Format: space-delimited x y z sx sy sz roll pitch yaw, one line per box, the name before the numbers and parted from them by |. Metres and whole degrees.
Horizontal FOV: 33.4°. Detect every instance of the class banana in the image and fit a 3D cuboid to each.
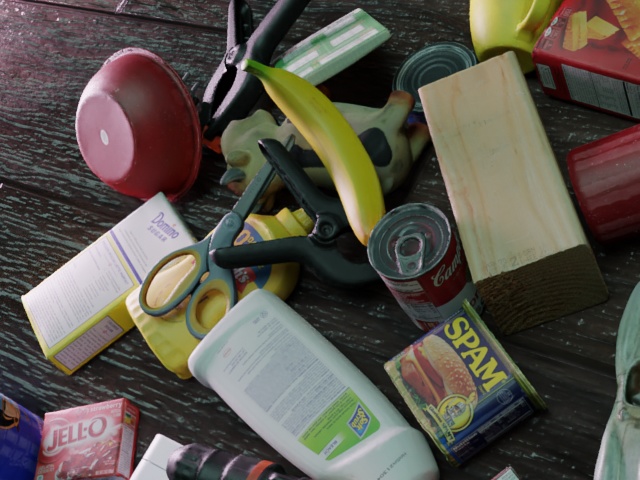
banana | 0.006 -0.076 0.899 0.198 0.069 0.037 54 136 17

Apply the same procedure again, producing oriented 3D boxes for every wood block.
wood block | 0.154 -0.040 0.869 0.090 0.090 0.206 -21 51 14

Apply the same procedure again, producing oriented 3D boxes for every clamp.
clamp | -0.006 0.001 0.908 0.171 0.039 0.120 30 84 5
clamp | -0.070 -0.189 1.099 0.165 0.036 0.210 -15 52 52

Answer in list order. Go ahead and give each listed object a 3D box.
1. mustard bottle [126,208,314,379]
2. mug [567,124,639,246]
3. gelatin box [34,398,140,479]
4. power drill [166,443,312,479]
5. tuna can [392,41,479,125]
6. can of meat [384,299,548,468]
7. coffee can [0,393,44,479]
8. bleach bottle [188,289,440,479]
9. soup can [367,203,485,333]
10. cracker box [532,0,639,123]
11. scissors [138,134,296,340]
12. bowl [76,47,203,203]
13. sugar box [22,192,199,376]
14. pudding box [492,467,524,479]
mustard bottle | -0.077 0.033 0.963 0.191 0.058 0.096 -38 56 -1
mug | 0.245 -0.050 0.837 0.082 0.093 0.117 -20 21 21
gelatin box | -0.208 0.185 0.949 0.089 0.030 0.073 -13 54 20
power drill | -0.055 0.254 0.767 0.185 0.057 0.187 15 81 25
tuna can | 0.112 -0.143 0.998 0.086 0.033 0.086 -14 54 19
can of meat | 0.109 0.110 0.815 0.084 0.057 0.102 -37 49 4
coffee can | -0.319 0.173 0.944 0.103 0.140 0.103 -14 53 19
bleach bottle | 0.003 0.147 0.843 0.102 0.068 0.251 -48 53 -1
soup can | 0.087 0.026 0.852 0.069 0.102 0.068 -14 53 19
cracker box | 0.310 -0.176 0.889 0.214 0.072 0.164 24 73 37
scissors | -0.070 0.005 0.928 0.202 0.016 0.096 -41 73 -2
bowl | -0.191 -0.106 1.055 0.162 0.162 0.055 19 28 36
sugar box | -0.197 0.041 1.032 0.176 0.048 0.093 -35 50 -2
pudding box | 0.130 0.225 0.723 0.090 0.039 0.114 -38 61 2
